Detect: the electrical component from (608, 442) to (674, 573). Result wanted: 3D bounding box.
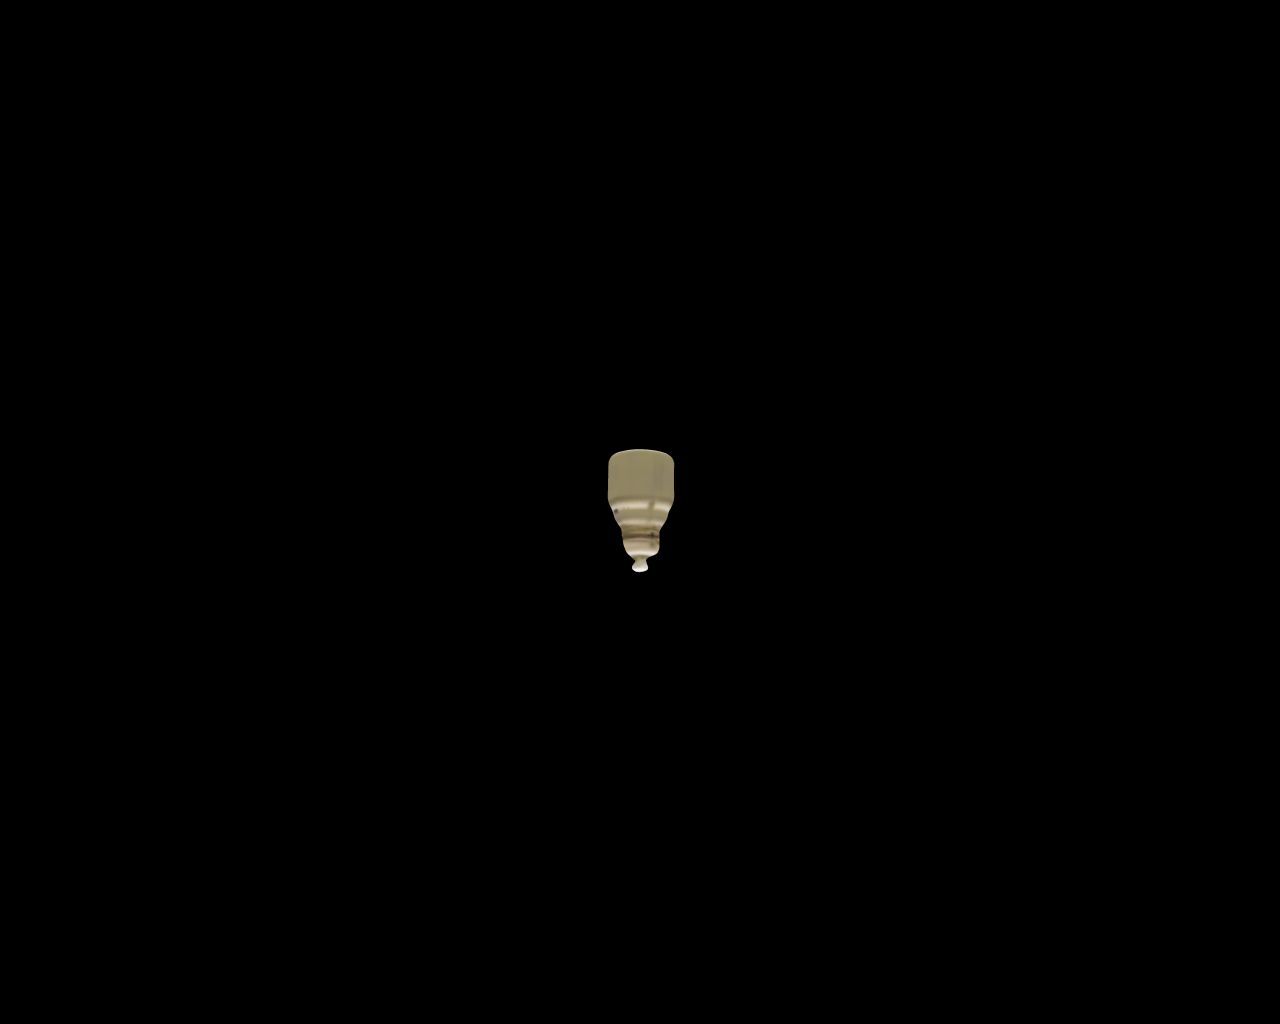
[{"bbox_3d":[0.001,-0.003,0.650,0.040,0.078,0.040,0,-10,0],"label":"electrical component"}]
